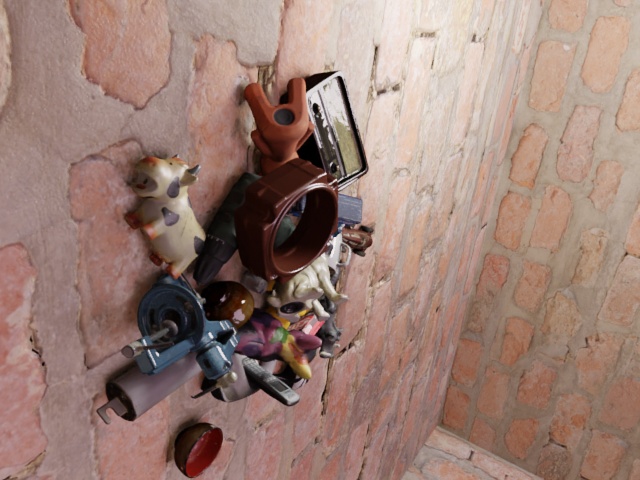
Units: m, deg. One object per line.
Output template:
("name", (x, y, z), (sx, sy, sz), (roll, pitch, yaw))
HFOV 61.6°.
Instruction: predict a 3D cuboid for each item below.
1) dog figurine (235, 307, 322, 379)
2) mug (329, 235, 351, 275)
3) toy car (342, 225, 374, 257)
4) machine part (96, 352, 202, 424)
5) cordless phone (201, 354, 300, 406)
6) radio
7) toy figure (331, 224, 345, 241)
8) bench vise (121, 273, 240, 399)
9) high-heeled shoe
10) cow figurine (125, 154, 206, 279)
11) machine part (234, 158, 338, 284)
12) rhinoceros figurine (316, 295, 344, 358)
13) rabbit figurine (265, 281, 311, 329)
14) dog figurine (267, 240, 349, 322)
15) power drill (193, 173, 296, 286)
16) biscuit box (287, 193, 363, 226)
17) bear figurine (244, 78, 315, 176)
("dog figurine", (-0.109, 0.207, 1.095), (0.191, 0.219, 0.108), (17, 90, -63))
("mug", (0.026, 0.023, 1.339), (0.080, 0.110, 0.107), (47, 53, -53))
("toy car", (0.099, -0.002, 1.502), (0.202, 0.053, 0.089), (13, 100, -63))
("machine part", (-0.286, 0.240, 0.953), (0.243, 0.079, 0.079), (-31, 134, -48))
("cordless phone", (-0.144, 0.311, 1.136), (0.146, 0.184, 0.088), (2, 111, -61))
("radio", (0.012, -0.217, 1.110), (0.131, 0.073, 0.229), (-39, 122, -35))
("toy figure", (-0.002, -0.002, 1.241), (0.154, 0.058, 0.064), (-43, -152, 47))
("bench vise", (-0.227, 0.163, 0.862), (0.223, 0.129, 0.240), (69, 16, -1))
("high-heeled shoe", (-0.035, 0.290, 1.392), (0.145, 0.086, 0.248), (18, 114, -42))
("cow figurine", (-0.235, -0.047, 0.846), (0.127, 0.086, 0.194), (-45, 142, -28))
("machine part", (-0.055, -0.032, 0.997), (0.201, 0.087, 0.201), (-36, 141, -33))
("rhinoceros figurine", (0.014, 0.223, 1.437), (0.073, 0.112, 0.190), (-24, 121, -56))
("rabbit figurine", (-0.086, 0.146, 1.239), (0.173, 0.122, 0.162), (-62, 164, 16))
("dog figurine", (-0.044, 0.060, 1.109), (0.172, 0.191, 0.121), (17, 134, -42))
("power drill", (-0.143, -0.005, 1.056), (0.207, 0.086, 0.232), (27, 84, -55))
("biscuit box", (0.012, -0.075, 1.218), (0.202, 0.059, 0.062), (10, 79, -44))
("bear figurine", (-0.077, -0.193, 1.020), (0.195, 0.120, 0.132), (108, -31, -68))
